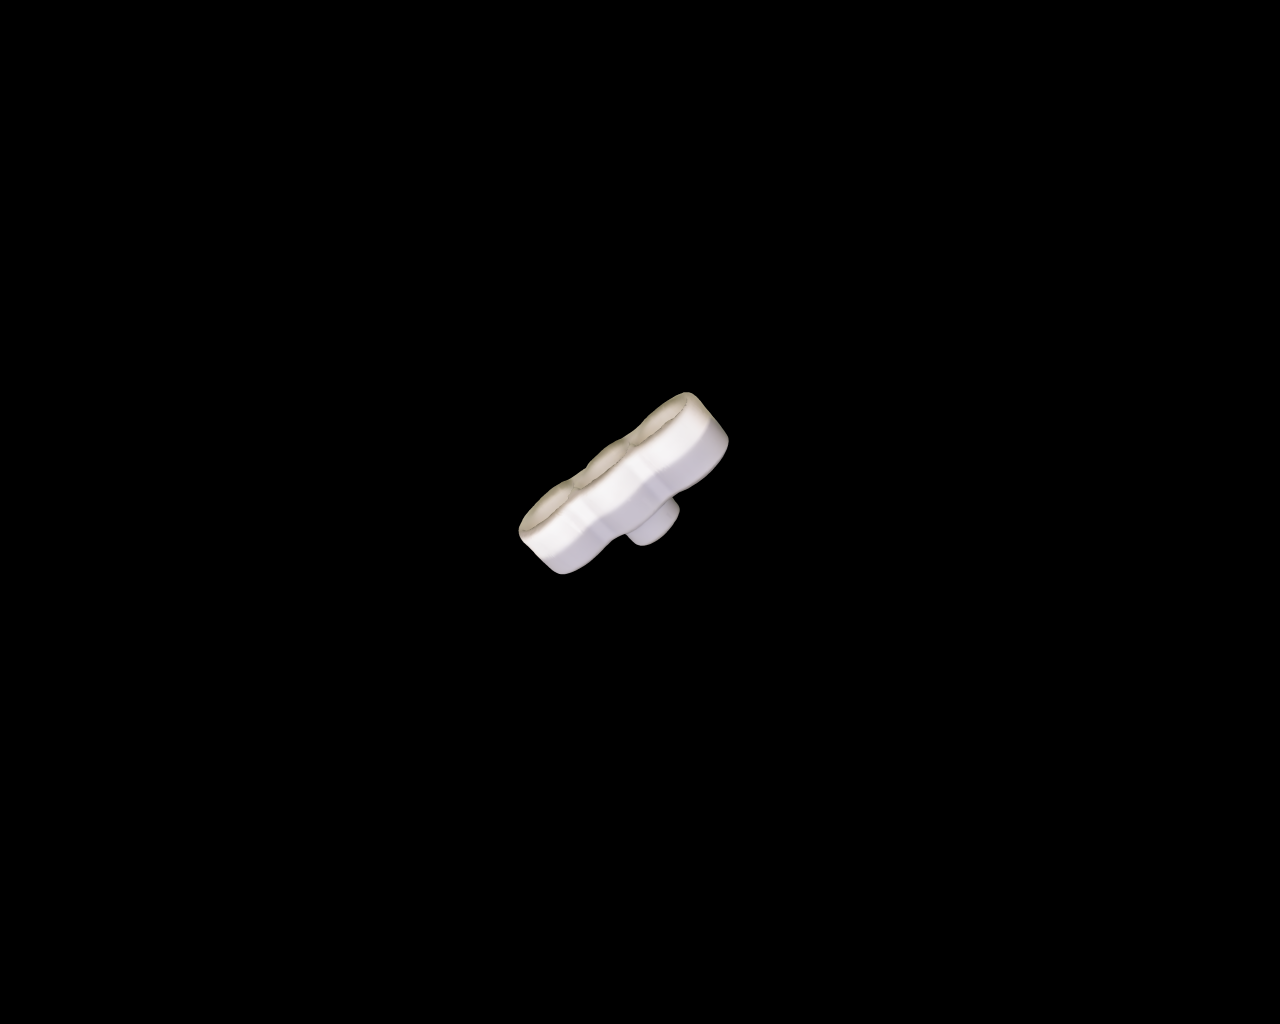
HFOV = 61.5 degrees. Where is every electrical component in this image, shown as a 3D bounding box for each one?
[{"bbox_3d":[0.001,-0.003,0.650,0.138,0.073,0.052,-36,19,15],"label":"electrical component"}]
